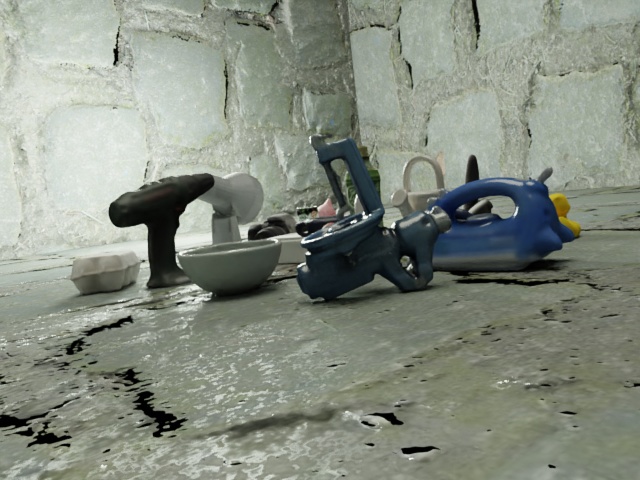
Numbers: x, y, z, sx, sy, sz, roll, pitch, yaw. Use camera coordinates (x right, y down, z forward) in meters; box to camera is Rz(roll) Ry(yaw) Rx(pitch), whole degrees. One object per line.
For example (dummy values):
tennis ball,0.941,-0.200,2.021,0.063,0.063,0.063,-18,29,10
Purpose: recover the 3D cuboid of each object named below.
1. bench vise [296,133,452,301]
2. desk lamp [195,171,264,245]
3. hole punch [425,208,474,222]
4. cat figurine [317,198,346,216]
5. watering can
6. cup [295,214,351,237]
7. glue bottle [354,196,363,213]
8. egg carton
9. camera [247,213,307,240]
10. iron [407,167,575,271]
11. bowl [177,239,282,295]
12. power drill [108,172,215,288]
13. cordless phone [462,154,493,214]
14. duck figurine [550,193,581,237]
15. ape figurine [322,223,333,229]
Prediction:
bench vise,0.062,-0.038,0.772,0.208,0.220,0.121,-9,6,-22
desk lamp,-0.215,-0.047,1.274,0.117,0.213,0.204,-4,6,29
hole punch,0.251,-0.019,1.046,0.101,0.091,0.108,-10,6,-36
cat figurine,0.032,-0.061,1.651,0.067,0.118,0.127,-11,7,-40
watering can,0.216,-0.080,1.193,0.100,0.194,0.173,-5,6,22
cup,0.010,0.004,1.078,0.117,0.095,0.092,-4,6,24
glue bottle,0.080,-0.037,0.996,0.037,0.173,0.078,-6,5,4
egg carton,-0.422,0.062,1.136,0.107,0.069,0.150,-7,5,-1
camera,-0.115,-0.008,1.338,0.142,0.101,0.137,-5,6,22
iron,0.243,-0.029,0.880,0.257,0.141,0.119,-3,6,35
bowl,-0.139,0.046,0.911,0.167,0.075,0.167,-7,5,1
power drill,-0.286,-0.021,1.101,0.075,0.208,0.230,-2,7,40
cordless phone,0.327,-0.093,1.243,0.094,0.185,0.148,-6,5,11
duck figurine,0.461,-0.047,1.110,0.077,0.086,0.105,-5,5,16
ape figurine,0.019,0.019,0.914,0.077,0.092,0.076,-3,7,38
